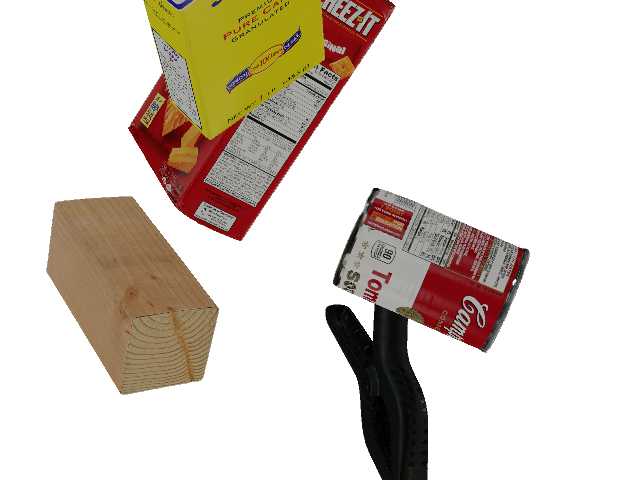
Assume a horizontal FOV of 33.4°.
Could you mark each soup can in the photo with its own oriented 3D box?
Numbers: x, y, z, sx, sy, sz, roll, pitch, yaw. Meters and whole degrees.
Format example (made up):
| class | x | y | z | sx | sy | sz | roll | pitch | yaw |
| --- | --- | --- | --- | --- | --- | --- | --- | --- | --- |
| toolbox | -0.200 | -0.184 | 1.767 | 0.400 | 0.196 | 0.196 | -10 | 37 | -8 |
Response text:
| class | x | y | z | sx | sy | sz | roll | pitch | yaw |
| --- | --- | --- | --- | --- | --- | --- | --- | --- | --- |
| soup can | 0.067 | 0.017 | 0.650 | 0.102 | 0.068 | 0.068 | 23 | 2 | 5 |

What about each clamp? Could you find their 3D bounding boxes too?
| class | x | y | z | sx | sy | sz | roll | pitch | yaw |
| --- | --- | --- | --- | --- | --- | --- | --- | --- | --- |
| clamp | 0.055 | 0.107 | 0.868 | 0.036 | 0.210 | 0.165 | -3 | -32 | -19 |

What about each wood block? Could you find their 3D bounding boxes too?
| class | x | y | z | sx | sy | sz | roll | pitch | yaw |
| --- | --- | --- | --- | --- | --- | --- | --- | --- | --- |
| wood block | -0.192 | 0.047 | 1.060 | 0.090 | 0.091 | 0.206 | -6 | 35 | -34 |

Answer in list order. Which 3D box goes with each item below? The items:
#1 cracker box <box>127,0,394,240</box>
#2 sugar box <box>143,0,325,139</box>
| class | x | y | z | sx | sy | sz | roll | pitch | yaw |
| --- | --- | --- | --- | --- | --- | --- | --- | --- | --- |
| cracker box | -0.056 | -0.132 | 0.836 | 0.072 | 0.214 | 0.164 | 25 | 16 | -33 |
| sugar box | -0.046 | -0.138 | 0.562 | 0.093 | 0.048 | 0.176 | -38 | -22 | -17 |
